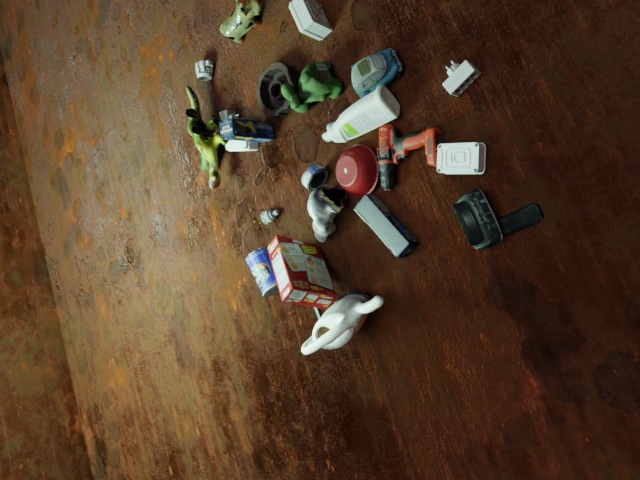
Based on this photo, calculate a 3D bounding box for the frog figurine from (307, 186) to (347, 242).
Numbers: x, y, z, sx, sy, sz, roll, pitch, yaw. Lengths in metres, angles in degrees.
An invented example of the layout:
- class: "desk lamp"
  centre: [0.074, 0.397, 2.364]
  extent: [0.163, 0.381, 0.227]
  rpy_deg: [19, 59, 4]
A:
- class: "frog figurine"
  centre: [0.005, -0.079, 1.568]
  extent: [0.156, 0.122, 0.141]
  rpy_deg: [-58, 27, 36]

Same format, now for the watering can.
- class: "watering can"
  centre: [0.084, 0.216, 1.449]
  extent: [0.342, 0.227, 0.104]
  rpy_deg: [-39, 89, 32]

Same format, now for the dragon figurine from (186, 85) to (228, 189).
- class: "dragon figurine"
  centre: [-0.433, -0.354, 1.889]
  extent: [0.418, 0.123, 0.237]
  rpy_deg: [64, 150, 32]
